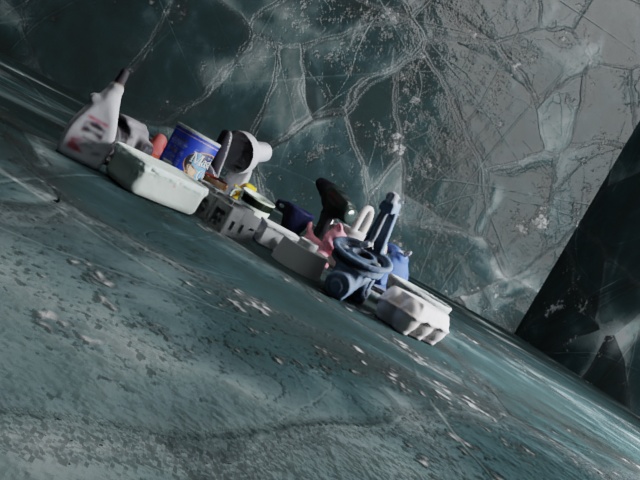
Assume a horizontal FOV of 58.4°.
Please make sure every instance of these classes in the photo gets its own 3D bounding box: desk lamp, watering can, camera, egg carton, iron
[{"bbox_3d":[-0.229,-0.207,1.688,0.117,0.213,0.204,30,4,17],"label":"desk lamp"},{"bbox_3d":[0.100,-0.001,1.556,0.173,0.194,0.101,29,3,1],"label":"watering can"},{"bbox_3d":[-0.418,-0.210,1.135,0.142,0.101,0.137,31,4,23],"label":"camera"},{"bbox_3d":[0.179,0.146,1.104,0.151,0.069,0.107,26,5,-45],"label":"egg carton"},{"bbox_3d":[0.167,0.063,1.600,0.119,0.141,0.257,28,4,-25],"label":"iron"}]

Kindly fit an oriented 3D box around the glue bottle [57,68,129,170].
[{"bbox_3d":[-0.363,-0.208,0.952,0.078,0.173,0.037,27,4,-30],"label":"glue bottle"}]

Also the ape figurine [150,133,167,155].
[{"bbox_3d":[-0.412,-0.223,1.434,0.077,0.092,0.076,30,4,19],"label":"ape figurine"}]

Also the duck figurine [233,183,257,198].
[{"bbox_3d":[-0.207,-0.115,1.592,0.105,0.086,0.077,28,4,-15],"label":"duck figurine"}]

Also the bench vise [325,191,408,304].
[{"bbox_3d":[0.088,0.009,1.094,0.121,0.220,0.207,29,3,-1],"label":"bench vise"}]

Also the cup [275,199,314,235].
[{"bbox_3d":[-0.088,-0.055,1.623,0.117,0.095,0.092,30,3,5],"label":"cup"}]

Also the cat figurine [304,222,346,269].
[{"bbox_3d":[0.013,0.005,1.386,0.127,0.118,0.067,30,3,13],"label":"cat figurine"}]

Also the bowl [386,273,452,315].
[{"bbox_3d":[0.216,0.148,1.330,0.167,0.075,0.167,29,3,-2],"label":"bowl"}]

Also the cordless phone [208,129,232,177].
[{"bbox_3d":[-0.307,-0.229,1.609,0.094,0.185,0.147,26,4,-40],"label":"cordless phone"}]

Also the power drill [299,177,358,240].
[{"bbox_3d":[0.012,-0.072,1.743,0.076,0.208,0.228,26,5,-41],"label":"power drill"}]
